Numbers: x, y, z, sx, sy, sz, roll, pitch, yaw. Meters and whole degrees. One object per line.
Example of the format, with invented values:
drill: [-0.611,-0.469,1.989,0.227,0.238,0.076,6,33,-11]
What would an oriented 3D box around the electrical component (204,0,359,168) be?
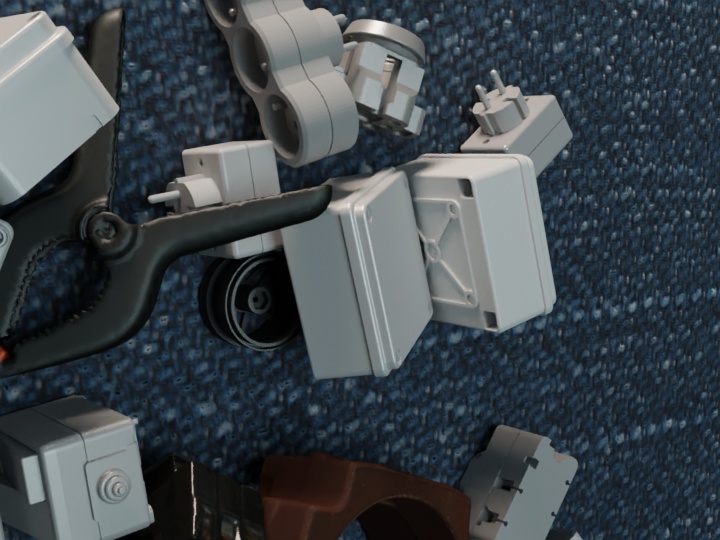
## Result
electrical component: [-0.035,-0.136,0.651,0.074,0.052,0.138,-23,87,-29]

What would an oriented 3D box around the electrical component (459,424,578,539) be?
electrical component: [0.114,0.169,0.813,0.050,0.056,0.089,39,72,-33]

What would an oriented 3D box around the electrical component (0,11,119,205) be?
electrical component: [-0.183,-0.081,0.529,0.078,0.113,0.057,-47,123,-24]

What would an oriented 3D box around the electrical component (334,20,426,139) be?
electrical component: [0.010,-0.127,0.704,0.078,0.058,0.057,20,82,-25]

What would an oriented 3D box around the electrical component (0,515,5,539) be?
electrical component: [-0.234,0.144,0.552,0.100,0.048,0.099,-14,103,-35]

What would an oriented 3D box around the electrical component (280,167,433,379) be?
electrical component: [0.000,0.000,0.681,0.108,0.056,0.108,-47,128,-66]

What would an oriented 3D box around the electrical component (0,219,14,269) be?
electrical component: [-0.244,0.008,0.526,0.109,0.056,0.108,25,79,-36]

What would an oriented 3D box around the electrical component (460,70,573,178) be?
electrical component: [0.107,-0.108,0.786,0.065,0.047,0.076,-46,121,-25]

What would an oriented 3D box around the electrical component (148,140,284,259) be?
electrical component: [-0.091,-0.039,0.643,0.077,0.047,0.065,-16,103,-36]

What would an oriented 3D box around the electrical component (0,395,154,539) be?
electrical component: [-0.157,0.111,0.578,0.061,0.096,0.061,-14,103,-35]

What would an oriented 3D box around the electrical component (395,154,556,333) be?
electrical component: [0.070,-0.021,0.729,0.056,0.109,0.108,-21,107,-31]

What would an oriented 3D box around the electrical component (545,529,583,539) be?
electrical component: [0.140,0.246,0.834,0.089,0.050,0.055,-40,98,-27]
